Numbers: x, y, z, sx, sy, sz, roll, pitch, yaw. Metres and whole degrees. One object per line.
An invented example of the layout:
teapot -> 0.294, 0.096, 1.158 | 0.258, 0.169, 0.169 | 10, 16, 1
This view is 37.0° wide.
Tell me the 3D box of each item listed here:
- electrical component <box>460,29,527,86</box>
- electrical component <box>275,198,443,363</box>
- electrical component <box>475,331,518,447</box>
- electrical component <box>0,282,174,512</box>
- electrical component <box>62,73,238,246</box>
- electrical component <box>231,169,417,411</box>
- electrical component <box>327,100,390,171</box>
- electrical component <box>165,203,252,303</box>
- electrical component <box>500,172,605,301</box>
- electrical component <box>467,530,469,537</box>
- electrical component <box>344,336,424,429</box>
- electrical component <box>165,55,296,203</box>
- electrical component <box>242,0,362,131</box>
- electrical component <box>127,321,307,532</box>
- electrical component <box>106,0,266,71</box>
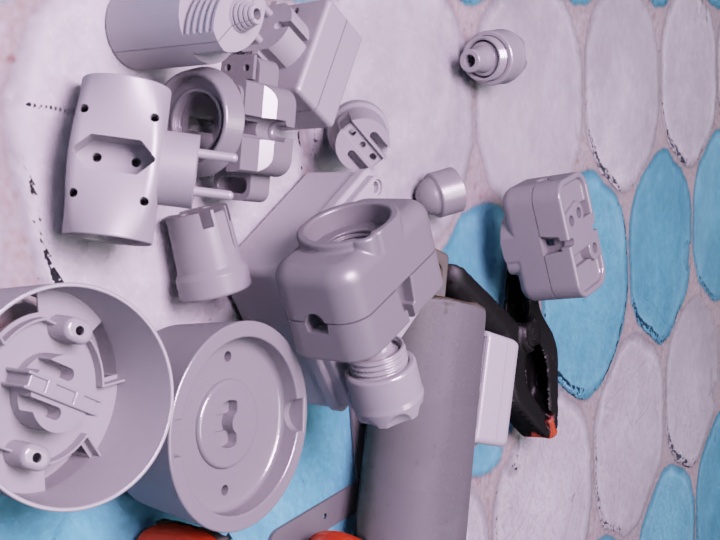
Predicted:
electrical component -> 0.101, -0.165, 0.839 | 0.062, 0.043, 0.043 | -21, 109, -52
electrical component -> 0.000, 0.000, 0.588 | 0.095, 0.054, 0.059 | -43, 127, -46
electrical component -> 0.078, 0.094, 0.806 | 0.061, 0.062, 0.096 | 20, 76, -55
electrical component -> -0.140, 0.054, 0.478 | 0.099, 0.064, 0.099 | -5, 97, -56
electrical component -> -0.100, -0.050, 0.525 | 0.043, 0.079, 0.077 | 154, -58, -81
electrical component -> -0.019, 0.011, 0.661 | 0.108, 0.056, 0.108 | -52, 133, -40
electrical component -> 0.000, -0.084, 0.682 | 0.046, 0.040, 0.040 | -103, -179, -70
electrical component -> -0.083, -0.010, 0.582 | 0.040, 0.040, 0.046 | -26, 108, -52
electrical component -> 0.152, -0.026, 0.859 | 0.054, 0.059, 0.095 | -29, 108, -50
electrical component -> 0.058, 0.190, 0.799 | 0.043, 0.043, 0.081 | -46, 128, -45
electrical component -> 0.012, 0.056, 0.619 | 0.043, 0.043, 0.062 | -40, 123, -47
electrical component -> -0.073, -0.077, 0.575 | 0.057, 0.058, 0.078 | 0, 96, -58
electrical component -> -0.045, -0.129, 0.623 | 0.077, 0.047, 0.065 | 42, 57, -47
electrical component -> -0.084, 0.079, 0.566 | 0.108, 0.060, 0.108 | -5, 97, -56
electrical component -> -0.083, -0.124, 0.536 | 0.043, 0.081, 0.043 | -6, 97, -56
